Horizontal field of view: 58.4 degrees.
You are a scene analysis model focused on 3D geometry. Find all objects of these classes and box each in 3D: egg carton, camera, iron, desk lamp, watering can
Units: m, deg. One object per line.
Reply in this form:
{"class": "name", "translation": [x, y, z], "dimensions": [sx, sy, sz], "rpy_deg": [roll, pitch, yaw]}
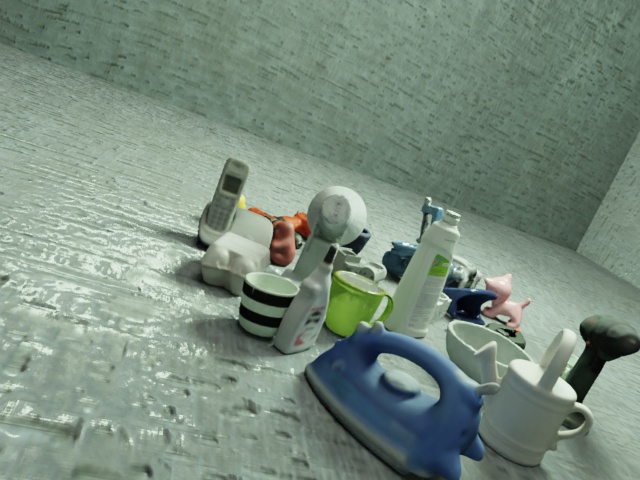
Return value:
{"class": "egg carton", "translation": [-0.149, 0.040, 1.019], "dimensions": [0.107, 0.069, 0.150], "rpy_deg": [22, 15, 0]}
{"class": "camera", "translation": [0.343, 0.084, 1.514], "dimensions": [0.136, 0.101, 0.144], "rpy_deg": [30, 17, 29]}
{"class": "iron", "translation": [0.097, 0.181, 0.731], "dimensions": [0.257, 0.141, 0.119], "rpy_deg": [31, 17, 30]}
{"class": "desk lamp", "translation": [0.010, 0.004, 1.091], "dimensions": [0.118, 0.213, 0.203], "rpy_deg": [23, 15, 2]}
{"class": "watering can", "translation": [0.304, 0.211, 0.820], "dimensions": [0.173, 0.194, 0.101], "rpy_deg": [21, 15, -3]}

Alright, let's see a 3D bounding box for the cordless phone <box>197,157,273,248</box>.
{"class": "cordless phone", "translation": [-0.153, -0.061, 1.142], "dimensions": [0.148, 0.185, 0.094], "rpy_deg": [18, 15, -16]}

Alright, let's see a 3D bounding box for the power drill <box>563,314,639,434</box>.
{"class": "power drill", "translation": [0.477, 0.223, 0.999], "dimensions": [0.075, 0.208, 0.230], "rpy_deg": [25, 15, 11]}

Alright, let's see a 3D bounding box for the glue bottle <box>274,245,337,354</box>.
{"class": "glue bottle", "translation": [-0.011, 0.085, 0.851], "dimensions": [0.037, 0.173, 0.078], "rpy_deg": [30, 16, 28]}

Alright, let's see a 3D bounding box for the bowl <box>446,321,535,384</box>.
{"class": "bowl", "translation": [0.291, 0.216, 1.020], "dimensions": [0.167, 0.075, 0.167], "rpy_deg": [21, 15, -5]}

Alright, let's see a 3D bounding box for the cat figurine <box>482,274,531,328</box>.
{"class": "cat figurine", "translation": [0.463, 0.145, 1.437], "dimensions": [0.127, 0.118, 0.067], "rpy_deg": [26, 15, 16]}

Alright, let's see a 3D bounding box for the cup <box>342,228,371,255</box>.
{"class": "cup", "translation": [0.059, 0.009, 1.380], "dimensions": [0.091, 0.095, 0.118], "rpy_deg": [32, 17, 33]}

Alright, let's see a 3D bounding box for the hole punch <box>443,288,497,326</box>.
{"class": "hole punch", "translation": [0.339, 0.138, 1.335], "dimensions": [0.109, 0.091, 0.100], "rpy_deg": [12, 18, -35]}

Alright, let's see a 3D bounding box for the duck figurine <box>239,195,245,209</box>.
{"class": "duck figurine", "translation": [-0.197, -0.064, 1.287], "dimensions": [0.077, 0.086, 0.104], "rpy_deg": [20, 15, -6]}

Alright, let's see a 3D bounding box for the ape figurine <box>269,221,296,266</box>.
{"class": "ape figurine", "translation": [-0.081, 0.003, 1.204], "dimensions": [0.076, 0.092, 0.078], "rpy_deg": [26, 15, 16]}

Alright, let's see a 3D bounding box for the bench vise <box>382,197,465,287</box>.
{"class": "bench vise", "translation": [0.276, 0.018, 1.415], "dimensions": [0.207, 0.220, 0.122], "rpy_deg": [26, 15, 16]}
